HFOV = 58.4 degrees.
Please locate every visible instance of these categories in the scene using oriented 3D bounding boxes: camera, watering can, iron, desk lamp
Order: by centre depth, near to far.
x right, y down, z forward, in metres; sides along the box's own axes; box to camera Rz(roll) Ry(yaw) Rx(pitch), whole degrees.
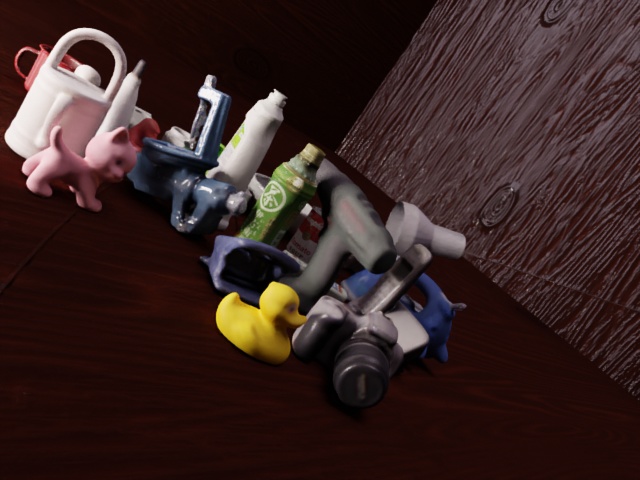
[{"bbox_3d":[0.045,0.143,0.738,0.143,0.100,0.137,34,12,-4],"label":"camera"},{"bbox_3d":[-0.343,-0.203,0.794,0.101,0.194,0.172,23,17,-44],"label":"watering can"},{"bbox_3d":[0.146,0.105,1.048,0.119,0.141,0.257,21,19,-48],"label":"iron"},{"bbox_3d":[0.205,0.046,1.253,0.204,0.213,0.118,32,13,-15],"label":"desk lamp"}]

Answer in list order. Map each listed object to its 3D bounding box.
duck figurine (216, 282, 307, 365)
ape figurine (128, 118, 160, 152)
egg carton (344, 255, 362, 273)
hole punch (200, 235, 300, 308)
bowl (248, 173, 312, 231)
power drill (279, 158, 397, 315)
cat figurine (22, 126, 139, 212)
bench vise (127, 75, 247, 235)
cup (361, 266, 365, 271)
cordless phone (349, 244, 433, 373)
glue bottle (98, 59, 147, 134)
[{"bbox_3d":[-0.065,0.089,0.688,0.104,0.086,0.077,34,12,-5],"label":"duck figurine"},{"bbox_3d":[-0.310,-0.168,0.989,0.076,0.092,0.078,37,13,9],"label":"ape figurine"},{"bbox_3d":[0.103,0.043,1.333,0.151,0.069,0.107,29,14,-24],"label":"egg carton"},{"bbox_3d":[-0.098,0.030,0.808,0.109,0.091,0.100,27,15,-33],"label":"hole punch"},{"bbox_3d":[-0.093,-0.068,1.224,0.167,0.074,0.167,33,13,-8],"label":"bowl"},{"bbox_3d":[0.008,0.003,0.912,0.228,0.208,0.076,44,15,34],"label":"power drill"},{"bbox_3d":[-0.294,-0.105,0.736,0.128,0.117,0.067,20,19,-49],"label":"cat figurine"},{"bbox_3d":[-0.178,-0.130,0.895,0.207,0.219,0.121,35,12,1],"label":"bench vise"},{"bbox_3d":[0.105,0.070,1.177,0.117,0.095,0.092,38,13,15],"label":"cup"},{"bbox_3d":[0.129,0.103,0.910,0.094,0.185,0.147,24,16,-41],"label":"cordless phone"},{"bbox_3d":[-0.330,-0.219,0.938,0.037,0.173,0.078,20,19,-50],"label":"glue bottle"}]
